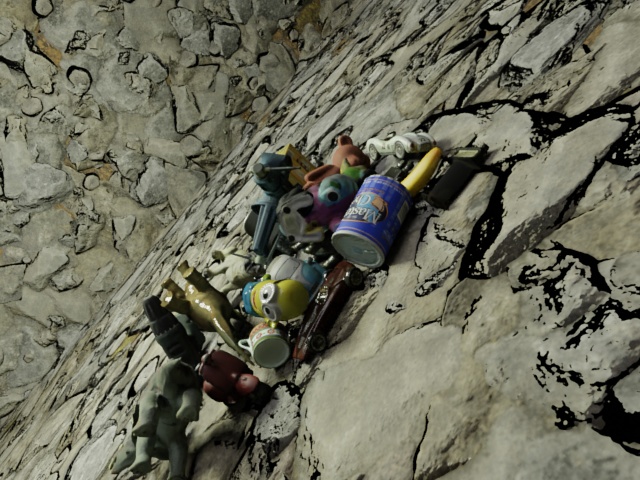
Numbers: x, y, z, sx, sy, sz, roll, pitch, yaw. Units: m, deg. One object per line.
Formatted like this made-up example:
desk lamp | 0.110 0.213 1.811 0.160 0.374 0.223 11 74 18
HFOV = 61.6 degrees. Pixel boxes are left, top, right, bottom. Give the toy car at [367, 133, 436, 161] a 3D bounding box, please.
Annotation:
toy car | 0.169 -0.201 1.149 0.073 0.056 0.202 -11 10 -21

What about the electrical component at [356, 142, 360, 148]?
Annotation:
electrical component | 0.079 -0.218 1.406 0.078 0.045 0.102 -48 21 -1

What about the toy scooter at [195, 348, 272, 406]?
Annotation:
toy scooter | -0.180 0.252 0.996 0.184 0.135 0.075 -19 37 53

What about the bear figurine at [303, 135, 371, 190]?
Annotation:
bear figurine | 0.051 -0.146 1.252 0.196 0.120 0.132 -47 24 -10

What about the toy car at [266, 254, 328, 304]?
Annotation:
toy car | -0.058 0.075 1.104 0.109 0.103 0.162 -53 24 -12

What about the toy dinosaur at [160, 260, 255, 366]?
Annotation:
toy dinosaur | -0.246 0.153 1.199 0.105 0.198 0.472 -49 21 -3

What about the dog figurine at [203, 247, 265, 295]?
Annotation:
dog figurine | -0.187 0.059 1.413 0.191 0.121 0.172 -21 35 25

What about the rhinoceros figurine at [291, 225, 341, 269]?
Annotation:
rhinoceros figurine | -0.002 -0.004 1.166 0.112 0.073 0.190 -53 22 -5

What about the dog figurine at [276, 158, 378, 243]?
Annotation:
dog figurine | 0.023 -0.091 1.114 0.192 0.108 0.219 -12 23 23

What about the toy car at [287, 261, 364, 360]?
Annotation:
toy car | 0.005 0.123 0.972 0.089 0.053 0.202 -4 48 57

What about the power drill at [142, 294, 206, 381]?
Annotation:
power drill | -0.333 0.219 1.264 0.086 0.232 0.207 -30 3 -12

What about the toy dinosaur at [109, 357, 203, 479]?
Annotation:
toy dinosaur | -0.279 0.303 0.987 0.404 0.131 0.192 -65 25 27

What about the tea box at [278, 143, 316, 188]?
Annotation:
tea box | -0.049 -0.151 1.371 0.068 0.169 0.098 -31 26 36

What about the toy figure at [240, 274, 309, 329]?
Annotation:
toy figure | -0.090 0.106 0.997 0.089 0.082 0.180 -32 10 -25

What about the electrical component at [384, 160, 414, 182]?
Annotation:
electrical component | 0.157 -0.131 1.141 0.094 0.021 0.063 -46 22 3

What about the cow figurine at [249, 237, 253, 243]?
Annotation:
cow figurine | -0.114 -0.039 1.436 0.195 0.085 0.127 -34 20 32

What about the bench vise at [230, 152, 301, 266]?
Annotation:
bench vise | -0.109 -0.064 1.194 0.223 0.129 0.240 71 -147 -73

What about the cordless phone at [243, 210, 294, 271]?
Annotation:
cordless phone | -0.126 0.002 1.293 0.088 0.146 0.184 -43 19 38

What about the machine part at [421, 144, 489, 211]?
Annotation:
machine part | 0.235 -0.113 0.946 0.139 0.039 0.084 -52 30 -13
